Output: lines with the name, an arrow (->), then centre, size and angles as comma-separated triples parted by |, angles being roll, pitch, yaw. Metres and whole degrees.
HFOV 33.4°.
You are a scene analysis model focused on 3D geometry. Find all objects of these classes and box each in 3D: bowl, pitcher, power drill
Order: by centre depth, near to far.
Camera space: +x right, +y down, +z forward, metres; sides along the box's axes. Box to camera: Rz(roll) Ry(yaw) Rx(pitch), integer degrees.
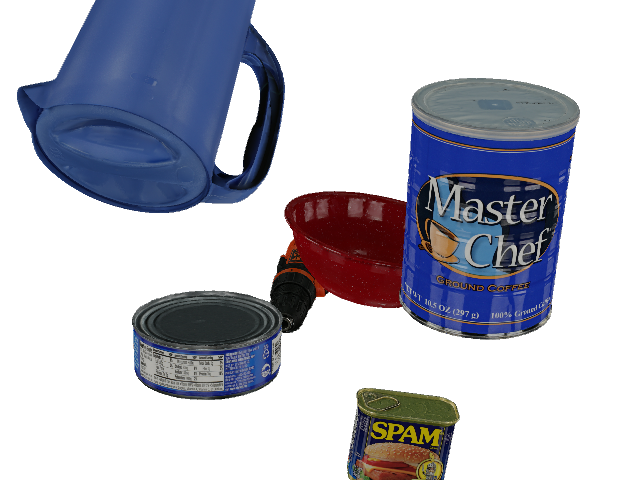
pitcher -> -0.109, -0.147, 0.817 | 0.145, 0.242, 0.149 | 0, -32, 24
bowl -> 0.045, 0.012, 0.894 | 0.162, 0.055, 0.162 | 9, 21, -4
power drill -> 0.038, 0.048, 1.222 | 0.188, 0.057, 0.184 | 0, 28, 8

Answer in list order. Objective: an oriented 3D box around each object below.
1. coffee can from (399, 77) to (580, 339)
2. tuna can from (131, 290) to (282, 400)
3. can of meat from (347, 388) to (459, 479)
coffee can -> 0.105, -0.022, 0.685 | 0.103, 0.140, 0.103 | 1, 25, -1
tuna can -> -0.065, 0.059, 0.613 | 0.086, 0.034, 0.086 | 1, 17, -1
can of meat -> 0.080, 0.201, 1.064 | 0.102, 0.084, 0.057 | 8, 17, -3
